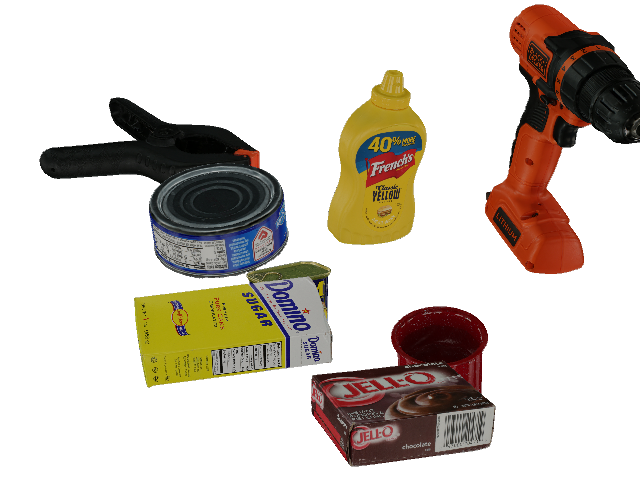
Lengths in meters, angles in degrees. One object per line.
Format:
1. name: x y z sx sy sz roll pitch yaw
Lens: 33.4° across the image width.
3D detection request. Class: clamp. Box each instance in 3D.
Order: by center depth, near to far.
1. clamp: -0.134 -0.068 0.853 0.172 0.039 0.120 15 42 26

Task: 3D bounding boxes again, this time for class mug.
1. mug: 0.121 0.118 1.059 0.093 0.081 0.117 7 36 18

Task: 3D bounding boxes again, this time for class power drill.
1. power drill: 0.190 -0.070 0.833 0.057 0.188 0.184 -2 34 -15

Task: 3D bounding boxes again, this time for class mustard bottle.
1. mustard bottle: 0.065 -0.090 1.143 0.096 0.192 0.058 -6 32 -23

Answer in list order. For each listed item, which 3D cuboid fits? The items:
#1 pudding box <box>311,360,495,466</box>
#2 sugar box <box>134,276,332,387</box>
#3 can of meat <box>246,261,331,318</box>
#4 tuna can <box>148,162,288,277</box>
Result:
1. pudding box: 0.058 0.125 0.786 0.113 0.039 0.090 -2 17 -18
2. sugar box: -0.084 0.084 1.009 0.176 0.048 0.093 -9 36 -9
3. can of meat: -0.038 0.077 1.286 0.101 0.084 0.058 -10 19 -35
4. tuna can: -0.064 -0.014 0.669 0.086 0.034 0.086 -3 33 2
